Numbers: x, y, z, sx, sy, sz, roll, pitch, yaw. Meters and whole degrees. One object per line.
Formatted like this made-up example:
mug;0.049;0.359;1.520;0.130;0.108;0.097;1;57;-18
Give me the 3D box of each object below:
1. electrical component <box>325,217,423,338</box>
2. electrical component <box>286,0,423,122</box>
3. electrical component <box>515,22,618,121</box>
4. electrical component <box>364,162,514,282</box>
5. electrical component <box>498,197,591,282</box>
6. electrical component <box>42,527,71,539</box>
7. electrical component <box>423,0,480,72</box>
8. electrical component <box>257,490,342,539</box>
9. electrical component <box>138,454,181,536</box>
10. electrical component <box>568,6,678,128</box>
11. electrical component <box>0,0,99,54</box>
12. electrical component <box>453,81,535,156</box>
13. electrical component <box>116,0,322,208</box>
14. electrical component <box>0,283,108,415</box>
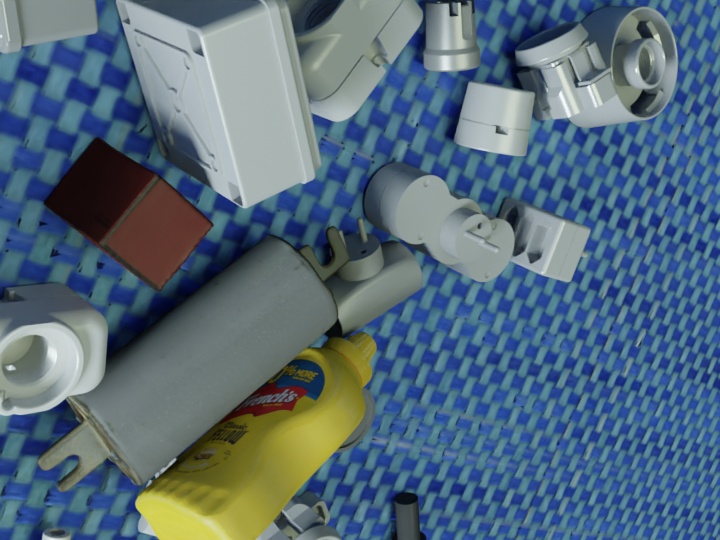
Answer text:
electrical component;0.000;0.000;0.774;0.077;0.043;0.079;-32;127;-26
electrical component;-0.013;-0.152;0.686;0.095;0.054;0.059;-54;134;-7
electrical component;0.153;-0.152;0.818;0.058;0.078;0.057;-34;109;-24
electrical component;0.072;-0.029;0.801;0.138;0.074;0.052;27;91;-44
electrical component;0.157;-0.022;0.882;0.077;0.066;0.047;13;101;-43
electrical component;-0.199;0.199;0.696;0.048;0.048;0.062;1;101;-41
electrical component;0.064;-0.166;0.756;0.040;0.040;0.046;-18;115;-34
electrical component;-0.048;0.212;0.820;0.078;0.057;0.058;-34;128;-24
electrical component;-0.115;0.158;0.748;0.055;0.048;0.066;27;91;-37
electrical component;0.212;-0.166;0.881;0.099;0.064;0.099;-6;99;-39
electrical component;-0.176;-0.166;0.502;0.056;0.109;0.108;-21;122;-36
electrical component;0.101;-0.113;0.802;0.055;0.055;0.047;0;106;-40
electrical component;-0.081;-0.105;0.612;0.056;0.109;0.108;-28;126;-25
electrical component;-0.197;0.045;0.616;0.095;0.059;0.053;-7;113;-38
